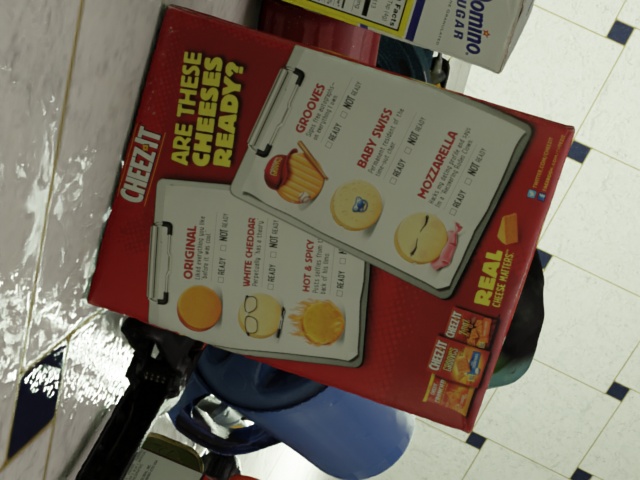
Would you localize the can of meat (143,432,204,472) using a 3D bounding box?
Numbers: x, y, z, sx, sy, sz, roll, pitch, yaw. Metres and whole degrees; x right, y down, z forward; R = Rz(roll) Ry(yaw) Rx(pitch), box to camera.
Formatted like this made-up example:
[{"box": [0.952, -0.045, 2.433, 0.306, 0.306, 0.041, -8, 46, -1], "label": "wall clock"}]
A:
[{"box": [-0.122, 0.197, 0.726, 0.084, 0.057, 0.102, 101, 11, -51], "label": "can of meat"}]

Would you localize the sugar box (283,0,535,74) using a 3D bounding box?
[{"box": [0.014, -0.136, 0.493, 0.093, 0.176, 0.048, -57, 162, -58], "label": "sugar box"}]

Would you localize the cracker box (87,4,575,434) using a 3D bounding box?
[{"box": [0.005, -0.014, 0.565, 0.072, 0.214, 0.164, -31, 138, -79], "label": "cracker box"}]

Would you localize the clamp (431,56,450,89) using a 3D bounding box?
[{"box": [0.095, -0.075, 1.145, 0.164, 0.036, 0.210, -60, 163, -25], "label": "clamp"}]

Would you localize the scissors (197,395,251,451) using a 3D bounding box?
[{"box": [-0.071, 0.139, 0.925, 0.096, 0.016, 0.202, -32, 157, -17], "label": "scissors"}]

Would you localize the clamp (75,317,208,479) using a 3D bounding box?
[{"box": [-0.106, 0.092, 0.669, 0.120, 0.039, 0.171, -64, 174, 7], "label": "clamp"}]

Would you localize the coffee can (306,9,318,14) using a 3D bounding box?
[{"box": [0.026, -0.204, 0.679, 0.140, 0.103, 0.103, -53, 159, -65], "label": "coffee can"}]

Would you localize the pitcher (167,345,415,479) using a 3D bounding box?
[{"box": [-0.010, 0.116, 0.852, 0.242, 0.149, 0.145, 58, 43, -57], "label": "pitcher"}]

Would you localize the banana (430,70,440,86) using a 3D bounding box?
[{"box": [0.084, -0.197, 1.066, 0.070, 0.037, 0.198, 106, -24, -59], "label": "banana"}]

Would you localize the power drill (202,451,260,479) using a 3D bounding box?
[{"box": [-0.086, 0.237, 0.836, 0.188, 0.057, 0.184, -45, -159, 60], "label": "power drill"}]

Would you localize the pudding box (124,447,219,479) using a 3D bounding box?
[{"box": [-0.098, 0.185, 0.660, 0.039, 0.113, 0.090, 101, 12, -51], "label": "pudding box"}]

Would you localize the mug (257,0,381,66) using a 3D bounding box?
[{"box": [0.002, -0.123, 0.725, 0.117, 0.093, 0.081, -34, 138, -58], "label": "mug"}]
